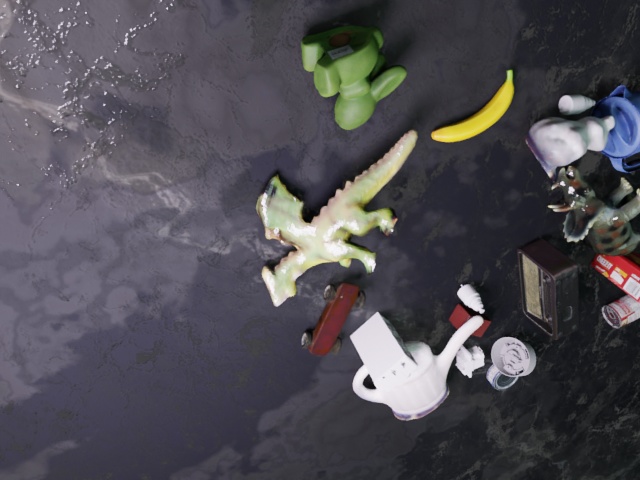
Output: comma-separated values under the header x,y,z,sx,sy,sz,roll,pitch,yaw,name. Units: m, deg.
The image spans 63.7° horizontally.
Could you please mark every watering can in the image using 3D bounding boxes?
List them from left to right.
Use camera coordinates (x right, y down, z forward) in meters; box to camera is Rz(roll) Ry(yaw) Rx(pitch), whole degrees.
x,y,z,sx,sy,sz,roll,pitch,yaw,name
0.253,0.315,1.241,0.347,0.220,0.106,-25,34,7,watering can

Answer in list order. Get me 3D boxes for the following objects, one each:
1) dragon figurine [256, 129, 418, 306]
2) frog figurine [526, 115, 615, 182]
x,y,z,sx,sy,sz,roll,pitch,yaw,name
0.003,-0.049,0.968,0.242,0.404,0.124,14,20,-18,dragon figurine
0.507,-0.210,1.035,0.157,0.122,0.139,-35,7,24,frog figurine
